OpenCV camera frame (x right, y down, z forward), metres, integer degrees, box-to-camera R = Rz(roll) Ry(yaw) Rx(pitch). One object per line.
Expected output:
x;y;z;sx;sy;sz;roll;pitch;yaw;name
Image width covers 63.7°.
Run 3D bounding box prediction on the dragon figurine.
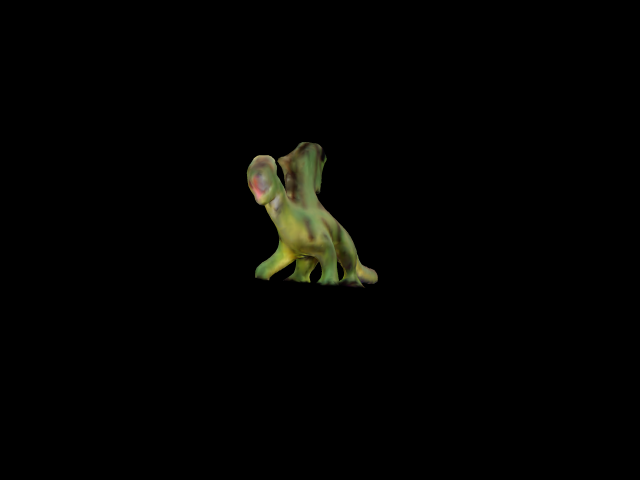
0.003;-0.043;0.850;0.122;0.244;0.409;-3;-6;28;dragon figurine
